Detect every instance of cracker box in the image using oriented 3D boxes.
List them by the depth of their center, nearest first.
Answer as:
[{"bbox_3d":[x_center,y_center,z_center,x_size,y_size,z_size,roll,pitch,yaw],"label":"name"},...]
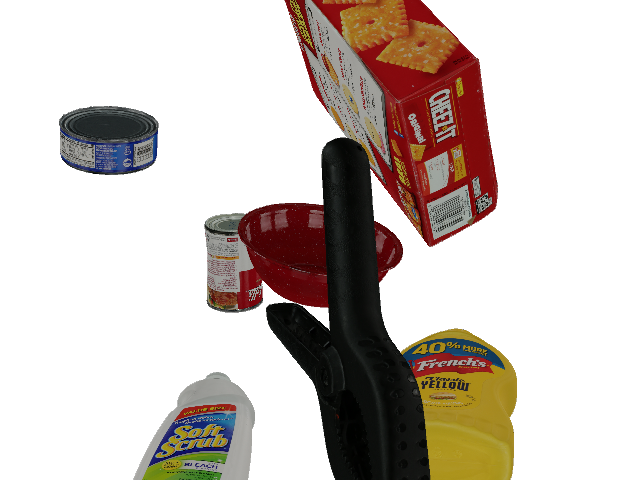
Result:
[{"bbox_3d":[0.049,-0.125,0.817,0.072,0.214,0.164,-28,-39,-6],"label":"cracker box"}]

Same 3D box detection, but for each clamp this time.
[{"bbox_3d":[0.019,0.061,0.565,0.036,0.165,0.210,-4,46,-20],"label":"clamp"}]

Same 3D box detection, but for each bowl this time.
[{"bbox_3d":[-0.003,0.020,1.038,0.162,0.055,0.162,8,25,-4],"label":"bowl"}]

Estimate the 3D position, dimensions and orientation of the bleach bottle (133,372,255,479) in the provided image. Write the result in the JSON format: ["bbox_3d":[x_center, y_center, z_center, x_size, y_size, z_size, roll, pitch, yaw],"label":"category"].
[{"bbox_3d":[-0.113,0.191,0.949,0.102,0.068,0.251,-1,23,1],"label":"bleach bottle"}]

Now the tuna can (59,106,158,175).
[{"bbox_3d":[-0.186,-0.088,0.939,0.086,0.034,0.086,5,26,-2],"label":"tuna can"}]

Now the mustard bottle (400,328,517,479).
[{"bbox_3d":[0.093,0.112,0.772,0.096,0.058,0.191,0,18,12],"label":"mustard bottle"}]

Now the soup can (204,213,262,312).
[{"bbox_3d":[-0.103,0.025,1.269,0.068,0.102,0.068,0,21,0],"label":"soup can"}]
